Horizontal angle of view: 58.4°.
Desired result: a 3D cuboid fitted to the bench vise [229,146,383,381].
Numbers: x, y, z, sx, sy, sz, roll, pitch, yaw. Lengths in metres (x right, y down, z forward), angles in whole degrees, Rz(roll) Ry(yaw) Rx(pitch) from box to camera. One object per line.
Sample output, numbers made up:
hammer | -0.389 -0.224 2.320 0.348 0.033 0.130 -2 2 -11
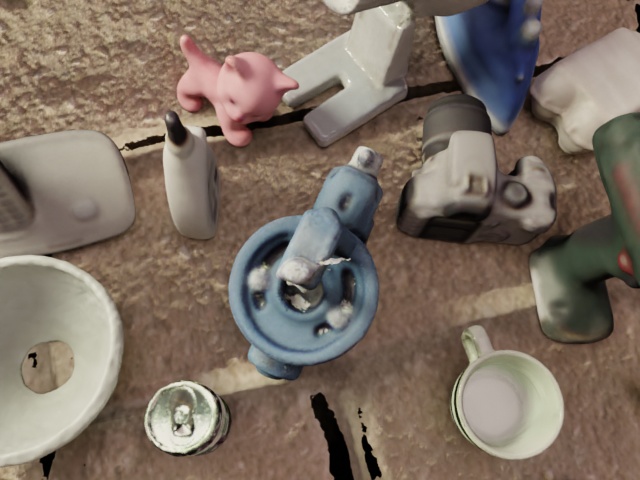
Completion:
bench vise | -0.008 0.000 0.458 0.121 0.220 0.207 8 70 -2

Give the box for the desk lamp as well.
desk lamp | 0.063 -0.217 0.543 0.203 0.213 0.118 -36 77 -15

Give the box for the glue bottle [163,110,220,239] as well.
glue bottle | -0.113 -0.062 0.496 0.037 0.173 0.078 4 70 -3

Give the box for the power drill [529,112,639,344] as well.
power drill | 0.257 0.024 0.477 0.075 0.208 0.229 -3 71 -5

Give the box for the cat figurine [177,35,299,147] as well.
cat figurine | -0.085 -0.155 0.560 0.127 0.118 0.067 35 72 8

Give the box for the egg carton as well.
egg carton | 0.306 -0.162 0.620 0.150 0.069 0.107 -31 76 -14

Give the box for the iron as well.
iron | 0.198 -0.259 0.607 0.118 0.141 0.258 -3 71 -5

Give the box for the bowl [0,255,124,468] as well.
bowl | -0.243 0.101 0.480 0.167 0.075 0.167 2 71 -4

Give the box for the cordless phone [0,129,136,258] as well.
cordless phone | -0.245 -0.059 0.478 0.148 0.185 0.094 -16 72 -10

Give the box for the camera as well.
camera | 0.153 -0.074 0.560 0.143 0.101 0.137 5 70 -3
